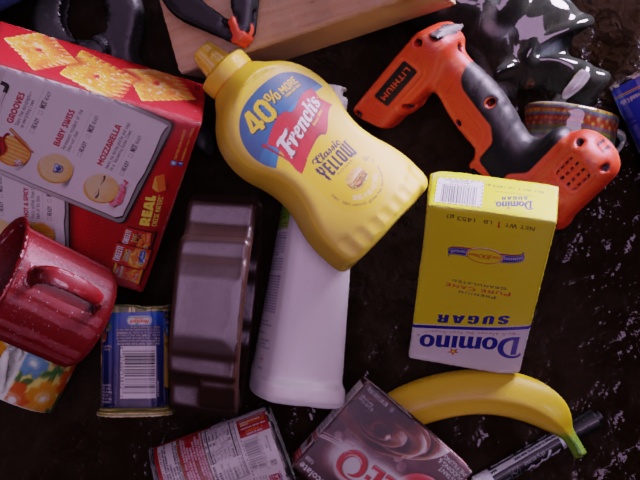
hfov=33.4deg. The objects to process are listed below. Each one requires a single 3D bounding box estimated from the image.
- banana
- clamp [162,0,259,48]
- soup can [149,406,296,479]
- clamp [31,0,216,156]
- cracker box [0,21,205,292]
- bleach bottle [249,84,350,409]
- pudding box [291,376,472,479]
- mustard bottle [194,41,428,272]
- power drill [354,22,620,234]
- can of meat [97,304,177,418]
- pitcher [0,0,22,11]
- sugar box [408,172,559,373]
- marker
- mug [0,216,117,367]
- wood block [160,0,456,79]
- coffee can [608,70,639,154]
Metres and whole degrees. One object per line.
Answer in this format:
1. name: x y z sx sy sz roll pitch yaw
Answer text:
1. banana: 0.118 0.139 0.870 0.198 0.037 0.069 1 71 4
2. clamp: -0.087 -0.225 0.779 0.120 0.039 0.171 -38 86 18
3. soup can: -0.077 0.180 0.852 0.102 0.068 0.068 -20 89 -3
4. clamp: -0.173 -0.146 0.871 0.164 0.036 0.210 -6 88 4
5. cracker box: -0.211 -0.067 0.802 0.213 0.072 0.164 16 123 -12
6. bleach bottle: -0.006 0.001 0.843 0.068 0.103 0.251 8 87 -14
7. pudding box: 0.048 0.176 0.837 0.113 0.039 0.090 41 91 -2
8. mustard bottle: -0.019 -0.074 0.783 0.191 0.058 0.096 44 70 1
9. power drill: 0.116 -0.064 0.846 0.188 0.057 0.185 47 126 7
10. can of meat: -0.141 0.093 0.836 0.057 0.102 0.084 0 86 -2
11. pitcher: -0.301 -0.225 0.805 0.243 0.149 0.145 -22 73 3
12. sugar box: 0.121 0.030 0.815 0.093 0.176 0.048 8 44 8
13. marker: 0.182 0.176 0.887 0.121 0.020 0.020 -29 90 -3
14. mug: -0.196 0.040 0.771 0.081 0.117 0.093 30 63 -28
15. wood block: -0.012 -0.197 0.824 0.206 0.090 0.090 -16 89 17
16. coffee can: 0.309 -0.082 0.858 0.103 0.103 0.140 -24 89 -3
